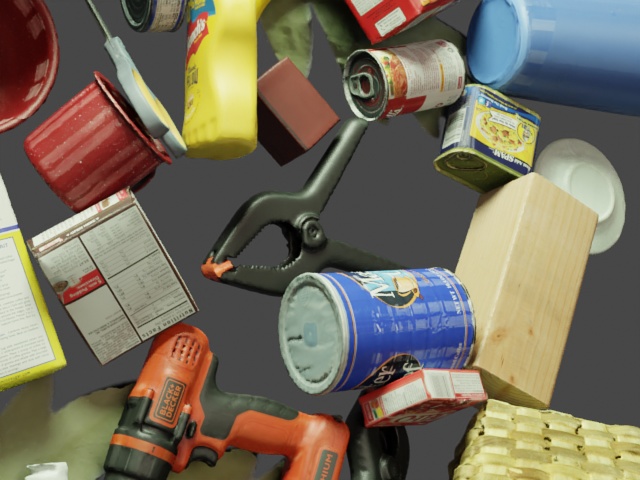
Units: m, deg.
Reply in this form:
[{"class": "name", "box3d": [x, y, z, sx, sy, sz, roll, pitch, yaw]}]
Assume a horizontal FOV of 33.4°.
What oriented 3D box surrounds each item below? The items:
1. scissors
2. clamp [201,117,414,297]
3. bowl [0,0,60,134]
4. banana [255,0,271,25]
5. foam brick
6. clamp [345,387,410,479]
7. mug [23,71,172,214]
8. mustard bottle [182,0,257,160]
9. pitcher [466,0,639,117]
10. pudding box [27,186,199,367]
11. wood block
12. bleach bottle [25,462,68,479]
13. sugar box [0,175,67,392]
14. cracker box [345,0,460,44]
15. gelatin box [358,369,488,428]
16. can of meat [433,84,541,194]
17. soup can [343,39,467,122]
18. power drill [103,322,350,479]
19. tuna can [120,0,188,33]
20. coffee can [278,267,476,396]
[{"class": "scissors", "box3d": [-0.158, -0.141, 0.889, 0.016, 0.202, 0.096, -32, 139, 1]}, {"class": "clamp", "box3d": [-0.006, 0.001, 0.957, 0.209, 0.036, 0.164, -30, 99, -28]}, {"class": "bowl", "box3d": [-0.288, -0.147, 0.827, 0.161, 0.055, 0.162, 8, 74, -27]}, {"class": "banana", "box3d": [-0.044, -0.233, 1.001, 0.197, 0.037, 0.069, -54, 125, -27]}, {"class": "foam brick", "box3d": [-0.033, -0.116, 0.964, 0.078, 0.053, 0.051, 49, 60, -11]}, {"class": "clamp", "box3d": [0.044, 0.203, 0.910, 0.120, 0.039, 0.171, 31, 46, -54]}, {"class": "mug", "box3d": [-0.173, -0.067, 0.850, 0.081, 0.117, 0.093, -39, 63, 1]}, {"class": "mustard bottle", "box3d": [-0.085, -0.168, 0.907, 0.058, 0.096, 0.191, 3, 85, -22]}, {"class": "pitcher", "box3d": [0.277, -0.207, 1.126, 0.242, 0.149, 0.145, 2, 100, -26]}, {"class": "pudding box", "box3d": [-0.159, 0.029, 0.826, 0.090, 0.039, 0.113, -30, 119, -9]}, {"class": "wood block", "box3d": [0.184, 0.052, 1.019, 0.090, 0.091, 0.206, 30, 64, -20]}, {"class": "bleach bottle", "box3d": [-0.180, 0.286, 0.761, 0.102, 0.068, 0.251, -6, 77, -2]}, {"class": "sugar box", "box3d": [-0.265, 0.029, 0.801, 0.093, 0.048, 0.176, -17, 82, -32]}, {"class": "cracker box", "box3d": [0.052, -0.308, 1.028, 0.213, 0.072, 0.163, 57, 39, -4]}, {"class": "gelatin box", "box3d": [0.089, 0.137, 0.914, 0.089, 0.073, 0.030, 10, 58, -49]}, {"class": "can of meat", "box3d": [0.170, -0.098, 1.070, 0.102, 0.058, 0.084, 24, 64, -22]}, {"class": "soup can", "box3d": [0.082, -0.156, 1.030, 0.102, 0.069, 0.068, -15, 85, -32]}, {"class": "power drill", "box3d": [-0.077, 0.179, 0.860, 0.187, 0.057, 0.184, 27, 69, -22]}, {"class": "tuna can", "box3d": [-0.143, -0.220, 0.910, 0.033, 0.086, 0.086, -8, 81, -28]}, {"class": "coffee can", "box3d": [0.049, 0.077, 0.927, 0.140, 0.103, 0.103, -1, 78, -32]}]
